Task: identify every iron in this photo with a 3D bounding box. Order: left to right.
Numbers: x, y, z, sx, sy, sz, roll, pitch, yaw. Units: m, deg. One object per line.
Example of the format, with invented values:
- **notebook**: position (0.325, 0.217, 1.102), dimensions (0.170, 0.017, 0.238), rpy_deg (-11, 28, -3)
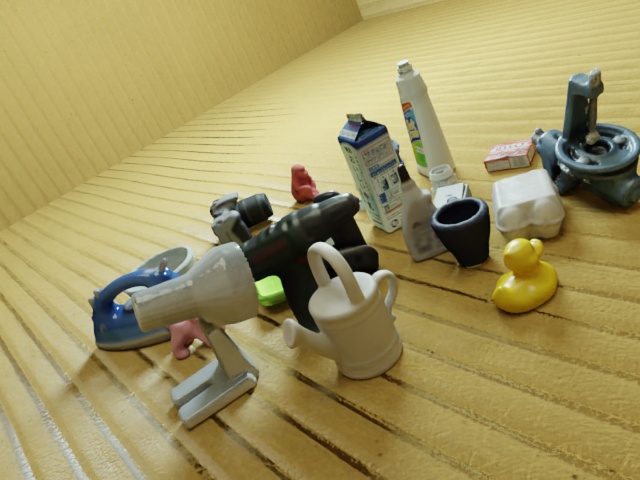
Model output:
- **iron**: position (-0.366, 0.126, 1.123), dimensions (0.258, 0.142, 0.118), rpy_deg (-19, 27, 13)

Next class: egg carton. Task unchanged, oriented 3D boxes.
- **egg carton**: position (0.337, -0.056, 0.934), dimensions (0.107, 0.069, 0.150), rpy_deg (-15, 27, 19)

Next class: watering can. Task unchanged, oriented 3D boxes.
- **watering can**: position (0.031, 0.092, 0.778), dimensions (0.100, 0.194, 0.173), rpy_deg (1, 36, 42)

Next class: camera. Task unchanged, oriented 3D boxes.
- **camera**: position (-0.187, -0.063, 1.369), dimensions (0.136, 0.101, 0.143), rpy_deg (-23, 26, 4)

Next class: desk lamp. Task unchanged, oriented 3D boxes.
- **desk lamp**: position (-0.169, 0.133, 0.854), dimensions (0.203, 0.214, 0.117), rpy_deg (-33, 27, -16)

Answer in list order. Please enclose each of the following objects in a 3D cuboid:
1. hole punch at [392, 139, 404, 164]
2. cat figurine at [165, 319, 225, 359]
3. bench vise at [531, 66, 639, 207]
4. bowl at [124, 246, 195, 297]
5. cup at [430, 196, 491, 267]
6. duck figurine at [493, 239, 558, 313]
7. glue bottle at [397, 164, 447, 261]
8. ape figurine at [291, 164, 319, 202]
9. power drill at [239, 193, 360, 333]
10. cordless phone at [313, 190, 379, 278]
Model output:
- **hole punch**: position (0.141, -0.216, 1.380), dimensions (0.101, 0.091, 0.108), rpy_deg (-23, 26, 4)
- **cat figurine**: position (-0.222, 0.133, 1.011), dimensions (0.127, 0.118, 0.067), rpy_deg (-22, 26, 6)
- **bench vise**: position (0.400, -0.163, 0.906), dimensions (0.122, 0.220, 0.206), rpy_deg (-38, 29, -25)
- **bowl**: position (-0.337, 0.089, 1.244), dimensions (0.167, 0.075, 0.167), rpy_deg (-20, 26, 11)
- **cup**: position (0.230, -0.013, 0.916), dimensions (0.091, 0.095, 0.117), rpy_deg (-20, 26, 10)
- **duck figurine**: position (0.274, 0.042, 0.785), dimensions (0.105, 0.086, 0.077), rpy_deg (-36, 28, -21)
- **glue bottle**: position (0.163, -0.050, 0.954), dimensions (0.078, 0.173, 0.037), rpy_deg (-21, 26, 7)
- **ape figurine**: position (-0.043, -0.144, 1.405), dimensions (0.076, 0.092, 0.078), rpy_deg (-7, 31, 32)
- **power drill**: position (-0.015, 0.048, 0.885), dimensions (0.229, 0.209, 0.075), rpy_deg (-19, 27, 13)
- **cordless phone**: position (0.009, 0.003, 0.975), dimensions (0.147, 0.185, 0.094), rpy_deg (-16, 27, 18)
